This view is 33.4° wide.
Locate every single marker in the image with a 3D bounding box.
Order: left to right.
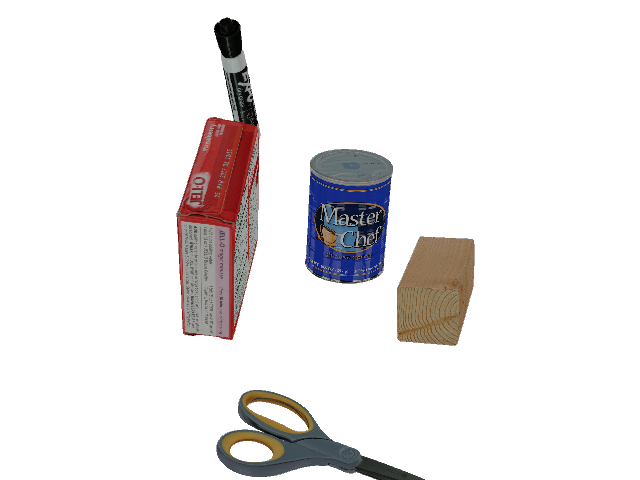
[{"bbox_3d":[-0.061,-0.117,0.793,0.020,0.020,0.121,0,-36,6],"label":"marker"}]

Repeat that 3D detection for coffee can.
[{"bbox_3d":[0.035,-0.031,1.341,0.103,0.140,0.103,2,27,-1],"label":"coffee can"}]

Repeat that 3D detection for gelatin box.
[{"bbox_3d":[-0.052,-0.006,0.543,0.030,0.073,0.089,7,-44,3],"label":"gelatin box"}]

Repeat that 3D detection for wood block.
[{"bbox_3d":[0.178,0.072,1.621,0.091,0.090,0.206,3,22,13],"label":"wood block"}]

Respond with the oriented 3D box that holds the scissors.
[{"bbox_3d":[0.003,0.177,0.830,0.202,0.016,0.096,27,41,31],"label":"scissors"}]
